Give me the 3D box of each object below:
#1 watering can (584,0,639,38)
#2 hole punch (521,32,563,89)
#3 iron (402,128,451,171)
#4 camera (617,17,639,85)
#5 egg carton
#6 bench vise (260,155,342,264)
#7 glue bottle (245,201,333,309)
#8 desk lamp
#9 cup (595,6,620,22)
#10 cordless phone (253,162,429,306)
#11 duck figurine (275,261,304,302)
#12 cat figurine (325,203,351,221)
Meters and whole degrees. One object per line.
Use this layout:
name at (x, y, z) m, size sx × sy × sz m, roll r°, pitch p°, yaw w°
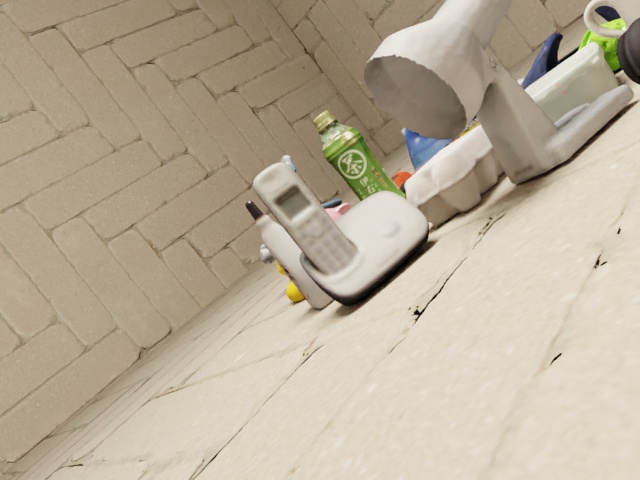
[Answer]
watering can at (0.385, -0.316, 0.657) m, size 0.172 × 0.194 × 0.101 m, roll -36°, pitch 5°, yaw 13°
hole punch at (0.409, -0.309, 1.040) m, size 0.101 × 0.091 × 0.109 m, roll -33°, pitch 7°, yaw 44°
iron at (0.250, -0.243, 1.279) m, size 0.119 × 0.141 × 0.257 m, roll -40°, pitch 5°, yaw -29°
camera at (0.341, -0.207, 0.505) m, size 0.143 × 0.101 × 0.136 m, roll -40°, pitch 5°, yaw -26°
egg carton at (0.177, -0.084, 0.730) m, size 0.151 × 0.069 × 0.107 m, roll -42°, pitch 6°, yaw -39°
bench vise at (-0.043, -0.050, 1.124) m, size 0.208 × 0.220 × 0.121 m, roll -42°, pitch 7°, yaw -40°
glue bottle at (-0.045, 0.017, 0.777) m, size 0.037 × 0.173 × 0.078 m, roll -39°, pitch 5°, yaw -15°
desk lamp at (0.179, -0.164, 0.606) m, size 0.203 × 0.213 × 0.118 m, roll -39°, pitch 5°, yaw -16°
cup at (0.513, -0.383, 0.955) m, size 0.091 × 0.095 × 0.118 m, roll -37°, pitch 5°, yaw 4°
cordless phone at (0.023, -0.031, 0.666) m, size 0.148 × 0.185 × 0.094 m, roll -39°, pitch 5°, yaw -14°
duck figurine at (-0.040, 0.050, 0.955) m, size 0.077 × 0.086 × 0.104 m, roll -38°, pitch 5°, yaw -8°
cat figurine at (0.008, 0.003, 0.858) m, size 0.127 × 0.118 × 0.067 m, roll -33°, pitch 7°, yaw 42°
